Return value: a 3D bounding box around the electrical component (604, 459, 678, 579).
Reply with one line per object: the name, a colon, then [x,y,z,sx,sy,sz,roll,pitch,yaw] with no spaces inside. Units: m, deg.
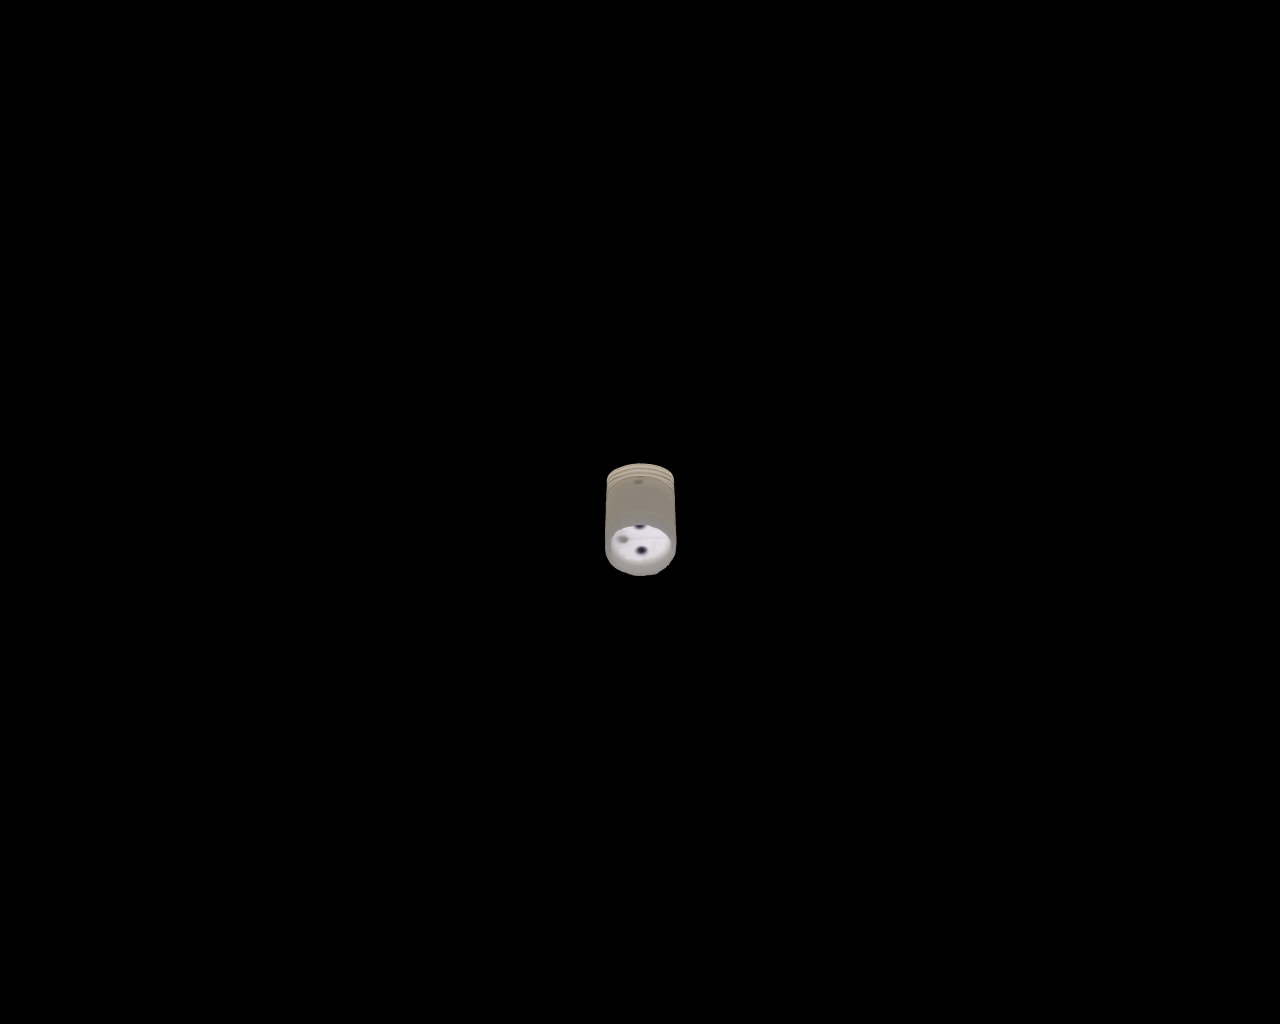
electrical component: [0.001,-0.003,0.650,0.043,0.043,0.081,0,39,0]
